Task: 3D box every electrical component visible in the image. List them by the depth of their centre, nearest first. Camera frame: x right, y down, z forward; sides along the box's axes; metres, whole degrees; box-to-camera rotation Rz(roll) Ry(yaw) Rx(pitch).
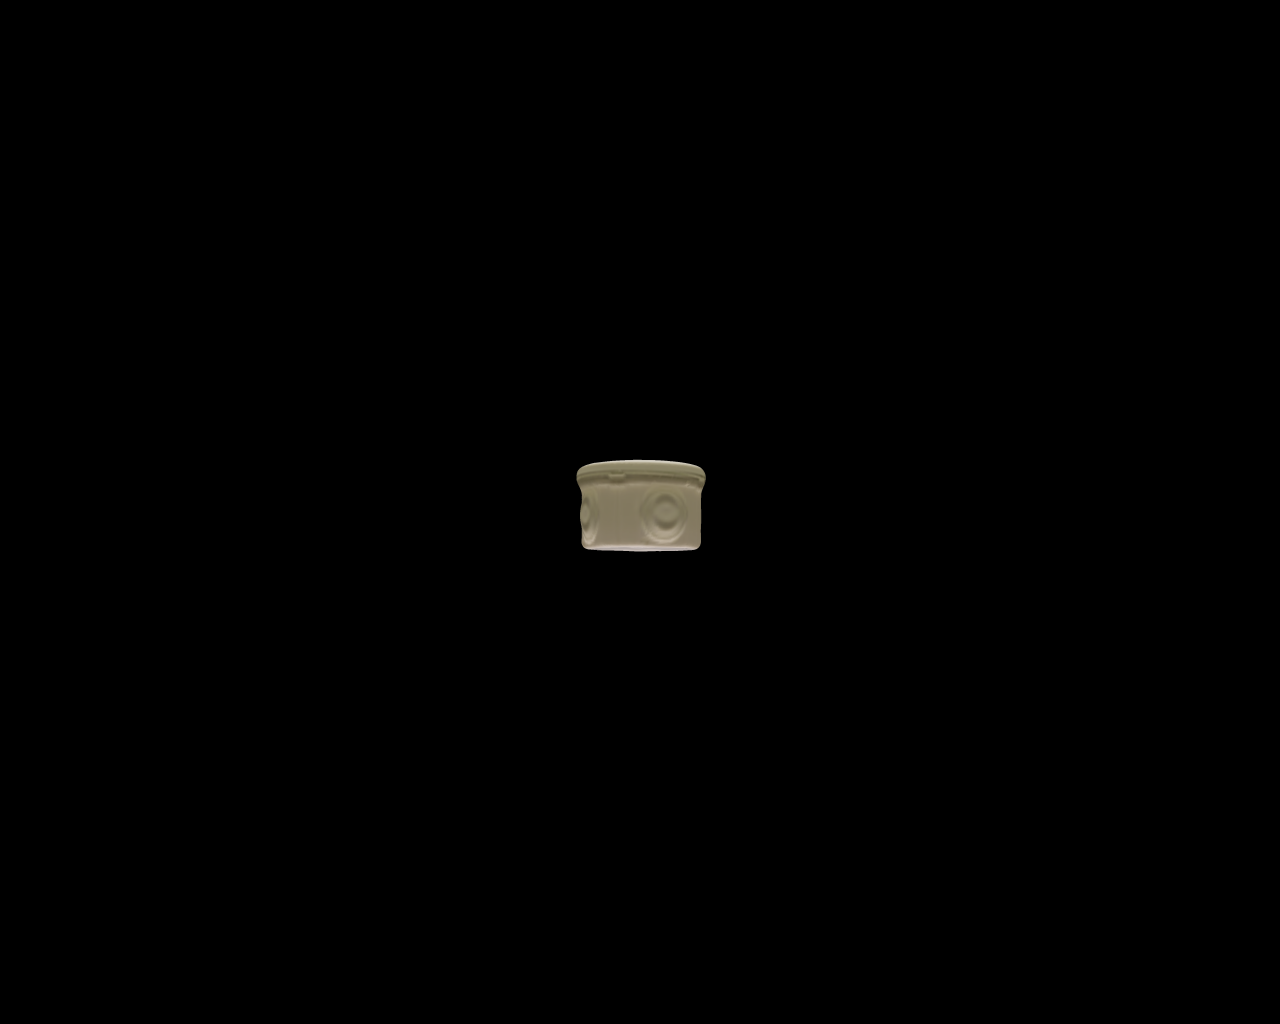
[{"bbox_3d":[0.001,-0.003,0.650,0.080,0.051,0.080,0,-5,0],"label":"electrical component"}]
